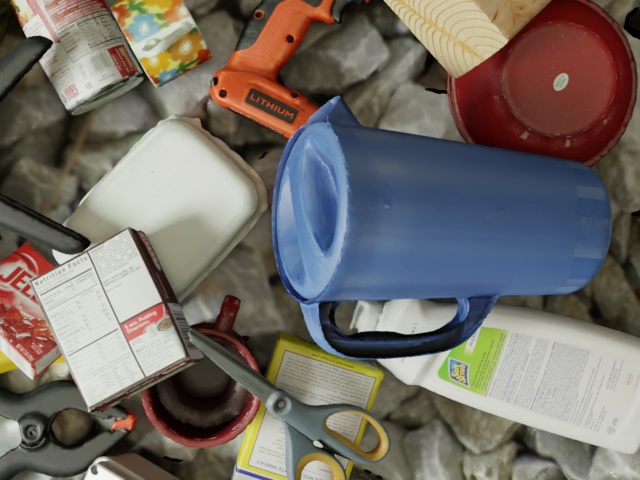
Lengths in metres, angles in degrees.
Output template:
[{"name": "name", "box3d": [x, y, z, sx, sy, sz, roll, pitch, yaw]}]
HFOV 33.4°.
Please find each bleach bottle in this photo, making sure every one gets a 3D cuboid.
[{"name": "bleach bottle", "box3d": [0.150, 0.091, 0.875, 0.251, 0.068, 0.102, 19, 92, -1]}]

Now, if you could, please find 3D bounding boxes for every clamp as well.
[{"name": "clamp", "box3d": [-0.238, 0.166, 0.871, 0.171, 0.039, 0.120, 4, 91, 0]}, {"name": "clamp", "box3d": [-0.281, -0.066, 0.791, 0.210, 0.036, 0.164, -3, 97, -5]}]

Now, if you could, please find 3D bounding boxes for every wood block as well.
[{"name": "wood block", "box3d": [0.157, -0.229, 0.809, 0.091, 0.090, 0.206, 47, 71, -5]}]

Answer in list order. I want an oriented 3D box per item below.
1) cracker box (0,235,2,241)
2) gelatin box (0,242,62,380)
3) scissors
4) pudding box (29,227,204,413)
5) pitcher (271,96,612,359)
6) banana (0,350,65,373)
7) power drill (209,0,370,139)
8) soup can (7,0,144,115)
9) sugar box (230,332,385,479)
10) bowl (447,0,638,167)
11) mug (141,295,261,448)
[{"name": "cracker box", "box3d": [-0.383, 0.045, 0.842, 0.164, 0.072, 0.214, 32, 91, -4]}, {"name": "gelatin box", "box3d": [-0.229, 0.054, 0.841, 0.089, 0.030, 0.073, 39, 58, 15]}, {"name": "scissors", "box3d": [-0.034, 0.144, 0.817, 0.201, 0.016, 0.096, 25, 92, -27]}, {"name": "pudding box", "box3d": [-0.152, 0.059, 0.797, 0.090, 0.039, 0.113, -28, 78, 6]}, {"name": "pitcher", "box3d": [0.093, -0.005, 0.805, 0.242, 0.145, 0.149, 3, 133, -24]}, {"name": "banana", "box3d": [-0.240, 0.094, 0.852, 0.197, 0.070, 0.037, -6, 131, -11]}, {"name": "power drill", "box3d": [0.008, -0.169, 0.855, 0.184, 0.057, 0.187, 24, 89, -1]}, {"name": "soup can", "box3d": [-0.191, -0.158, 0.840, 0.068, 0.068, 0.102, -28, 95, -1]}, {"name": "sugar box", "box3d": [-0.018, 0.174, 0.880, 0.093, 0.048, 0.176, 19, 96, -4]}, {"name": "bowl", "box3d": [0.187, -0.128, 0.866, 0.162, 0.055, 0.162, 0, 94, -3]}, {"name": "mug", "box3d": [-0.089, 0.100, 0.853, 0.093, 0.081, 0.117, 17, 93, -4]}]
